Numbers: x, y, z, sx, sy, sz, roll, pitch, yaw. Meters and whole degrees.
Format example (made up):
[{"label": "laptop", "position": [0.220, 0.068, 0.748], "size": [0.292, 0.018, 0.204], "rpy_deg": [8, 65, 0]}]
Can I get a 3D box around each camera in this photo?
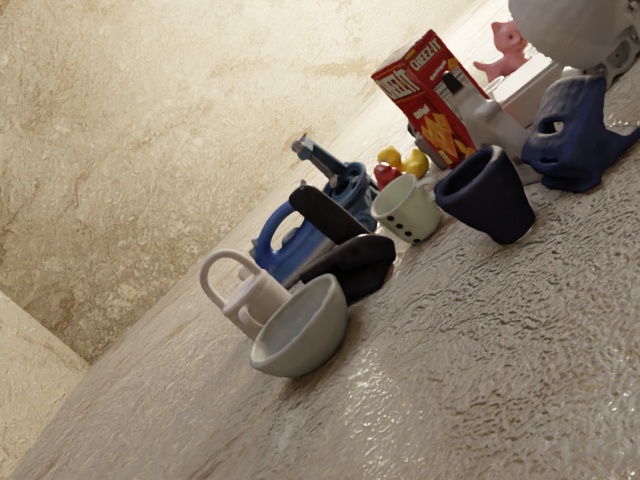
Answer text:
[{"label": "camera", "position": [0.234, -0.219, 1.045], "size": [0.136, 0.101, 0.143], "rpy_deg": [-41, 13, 19]}]

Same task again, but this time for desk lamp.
[{"label": "desk lamp", "position": [0.312, -0.220, 0.531], "size": [0.118, 0.214, 0.202], "rpy_deg": [-53, 15, -31]}]

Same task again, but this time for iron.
[{"label": "iron", "position": [-0.067, -0.001, 1.222], "size": [0.258, 0.141, 0.118], "rpy_deg": [-46, 13, -3]}]

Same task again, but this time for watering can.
[{"label": "watering can", "position": [-0.116, 0.095, 0.945], "size": [0.101, 0.194, 0.172], "rpy_deg": [-47, 13, -11]}]

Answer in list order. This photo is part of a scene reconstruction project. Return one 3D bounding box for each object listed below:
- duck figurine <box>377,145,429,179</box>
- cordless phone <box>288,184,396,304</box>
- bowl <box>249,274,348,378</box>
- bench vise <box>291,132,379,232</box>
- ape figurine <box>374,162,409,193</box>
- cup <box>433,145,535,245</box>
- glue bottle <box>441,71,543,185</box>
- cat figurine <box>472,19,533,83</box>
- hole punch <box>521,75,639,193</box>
[{"label": "duck figurine", "position": [0.153, -0.147, 1.112], "size": [0.104, 0.086, 0.077], "rpy_deg": [-46, 13, -3]}, {"label": "cordless phone", "position": [0.008, 0.003, 0.862], "size": [0.147, 0.185, 0.094], "rpy_deg": [-35, 16, 37]}, {"label": "bowl", "position": [-0.016, 0.130, 0.788], "size": [0.167, 0.075, 0.167], "rpy_deg": [-42, 13, 12]}, {"label": "bench vise", "position": [0.027, -0.120, 1.117], "size": [0.121, 0.220, 0.207], "rpy_deg": [-44, 13, 6]}, {"label": "ape figurine", "position": [0.130, -0.098, 1.012], "size": [0.078, 0.092, 0.076], "rpy_deg": [-49, 13, -19]}, {"label": "cup", "position": [0.184, -0.040, 0.644], "size": [0.092, 0.095, 0.117], "rpy_deg": [-49, 13, -18]}, {"label": "glue bottle", "position": [0.208, -0.140, 0.704], "size": [0.037, 0.173, 0.078], "rpy_deg": [-48, 13, -15]}, {"label": "cat figurine", "position": [0.350, -0.358, 1.084], "size": [0.127, 0.118, 0.067], "rpy_deg": [-40, 14, 21]}, {"label": "hole punch", "position": [0.268, -0.114, 0.618], "size": [0.101, 0.091, 0.108], "rpy_deg": [-45, 13, 0]}]
